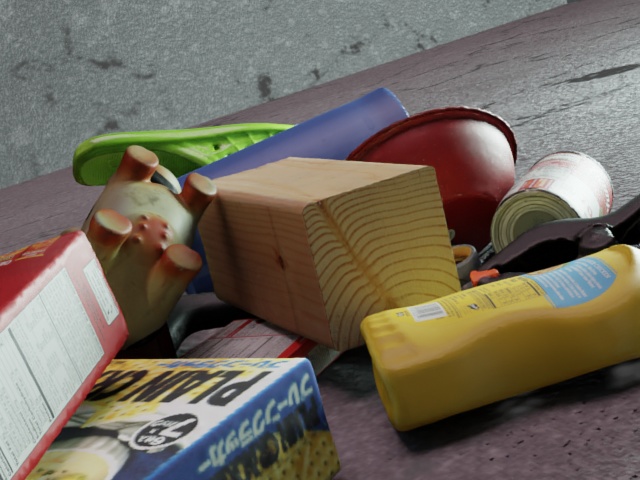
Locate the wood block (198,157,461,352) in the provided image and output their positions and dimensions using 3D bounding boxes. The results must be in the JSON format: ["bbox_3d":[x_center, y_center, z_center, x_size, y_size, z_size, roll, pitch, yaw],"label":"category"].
[{"bbox_3d":[-0.005,0.001,0.703,0.090,0.091,0.206,-18,13,-22],"label":"wood block"}]

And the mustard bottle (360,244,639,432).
[{"bbox_3d":[0.121,0.044,0.565,0.191,0.058,0.096,-17,8,-1],"label":"mustard bottle"}]

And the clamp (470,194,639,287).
[{"bbox_3d":[0.181,0.014,0.653,0.171,0.039,0.120,-24,27,7],"label":"clamp"}]

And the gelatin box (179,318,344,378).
[{"bbox_3d":[-0.039,0.077,0.694,0.089,0.030,0.073,-6,16,31],"label":"gelatin box"}]

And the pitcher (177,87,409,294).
[{"bbox_3d":[-0.022,-0.031,0.964,0.242,0.145,0.149,-22,1,-9],"label":"pitcher"}]

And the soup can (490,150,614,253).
[{"bbox_3d":[0.167,-0.019,0.763,0.069,0.068,0.102,-10,15,28],"label":"soup can"}]

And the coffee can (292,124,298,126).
[{"bbox_3d":[-0.026,-0.078,1.193,0.140,0.103,0.102,-12,13,18],"label":"coffee can"}]

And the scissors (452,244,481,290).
[{"bbox_3d":[0.019,0.060,0.721,0.202,0.016,0.096,-26,26,5],"label":"scissors"}]

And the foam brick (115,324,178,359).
[{"bbox_3d":[-0.137,0.088,0.722,0.078,0.051,0.053,-16,12,1],"label":"foam brick"}]

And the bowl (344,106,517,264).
[{"bbox_3d":[0.084,-0.023,0.799,0.162,0.162,0.055,-18,54,-8],"label":"bowl"}]

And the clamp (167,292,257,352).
[{"bbox_3d":[-0.129,0.045,0.818,0.209,0.036,0.165,-28,48,-25],"label":"clamp"}]

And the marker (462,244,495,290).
[{"bbox_3d":[0.124,0.016,0.781,0.020,0.020,0.120,-7,15,36],"label":"marker"}]

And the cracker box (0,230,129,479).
[{"bbox_3d":[-0.198,0.086,0.465,0.164,0.072,0.213,-16,20,19],"label":"cracker box"}]
